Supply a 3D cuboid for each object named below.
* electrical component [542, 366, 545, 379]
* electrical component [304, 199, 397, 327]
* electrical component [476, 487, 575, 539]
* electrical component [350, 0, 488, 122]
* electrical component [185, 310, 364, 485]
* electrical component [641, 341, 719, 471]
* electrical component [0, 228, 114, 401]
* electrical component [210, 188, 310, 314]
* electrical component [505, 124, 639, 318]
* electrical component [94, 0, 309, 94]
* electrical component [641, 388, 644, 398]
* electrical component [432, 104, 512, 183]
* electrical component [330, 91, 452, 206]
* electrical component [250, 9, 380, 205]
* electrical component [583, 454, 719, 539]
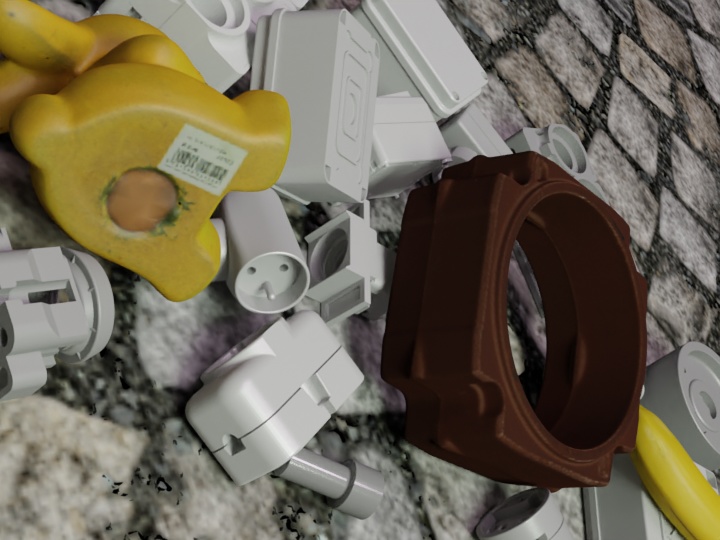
[{"bbox_3d":[0.175,0.086,0.832,0.047,0.055,0.055,20,51,-34],"label":"electrical component"},{"bbox_3d":[0.000,0.000,0.710,0.064,0.042,0.081,27,48,-34],"label":"electrical component"},{"bbox_3d":[0.111,0.177,0.700,0.047,0.055,0.055,59,38,-5],"label":"electrical component"},{"bbox_3d":[0.041,-0.171,0.859,0.113,0.057,0.078,55,38,-4],"label":"electrical component"},{"bbox_3d":[-0.049,0.066,0.601,0.059,0.054,0.095,54,38,-5],"label":"electrical component"},{"bbox_3d":[0.278,0.121,0.913,0.108,0.060,0.108,27,47,-33],"label":"electrical component"},{"bbox_3d":[-0.156,0.019,0.515,0.057,0.058,0.078,-8,71,-47],"label":"electrical component"},{"bbox_3d":[-0.076,-0.012,0.627,0.079,0.043,0.077,-5,36,-15],"label":"electrical component"},{"bbox_3d":[0.173,-0.043,0.910,0.089,0.062,0.150,-4,68,-49],"label":"electrical component"},{"bbox_3d":[-0.094,-0.184,0.717,0.089,0.062,0.150,46,39,-15],"label":"electrical component"},{"bbox_3d":[0.212,0.078,0.885,0.045,0.045,0.055,41,41,-20],"label":"electrical component"},{"bbox_3d":[0.081,-0.081,0.849,0.065,0.047,0.076,50,39,-10],"label":"electrical component"},{"bbox_3d":[0.007,-0.088,0.761,0.096,0.062,0.061,-11,74,-50],"label":"electrical component"},{"bbox_3d":[-0.030,-0.103,0.687,0.078,0.057,0.113,23,71,-68],"label":"electrical component"},{"bbox_3d":[0.223,0.191,0.810,0.109,0.056,0.108,30,46,-31],"label":"electrical component"}]
